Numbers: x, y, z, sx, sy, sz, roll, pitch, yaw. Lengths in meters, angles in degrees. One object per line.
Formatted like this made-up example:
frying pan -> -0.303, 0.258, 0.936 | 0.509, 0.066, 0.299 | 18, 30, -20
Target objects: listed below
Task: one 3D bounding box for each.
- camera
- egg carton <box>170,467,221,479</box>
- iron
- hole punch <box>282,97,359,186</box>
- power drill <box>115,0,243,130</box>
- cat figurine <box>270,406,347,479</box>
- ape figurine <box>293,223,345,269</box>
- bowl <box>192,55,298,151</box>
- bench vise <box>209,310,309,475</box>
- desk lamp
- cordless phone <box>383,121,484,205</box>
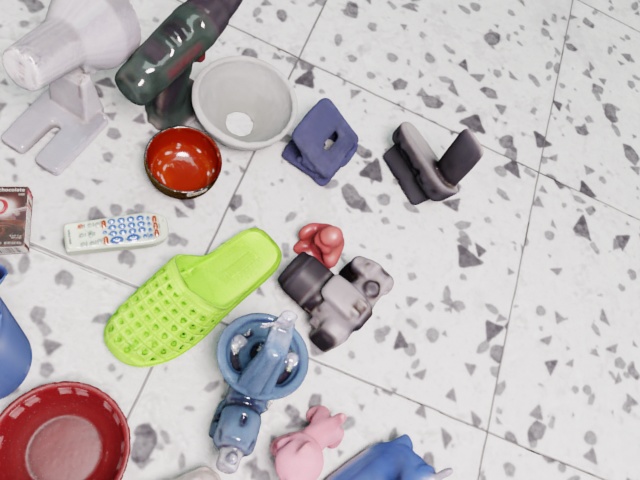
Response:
camera -> 0.018, 0.068, 0.840 | 0.137, 0.100, 0.143 | 42, 64, 3
egg carton -> -0.182, 0.348, 0.689 | 0.150, 0.069, 0.107 | -16, 75, -22
iron -> 0.052, 0.353, 0.716 | 0.259, 0.141, 0.118 | -28, 79, -24
hole punch -> 0.009, -0.160, 0.931 | 0.101, 0.091, 0.109 | 36, 64, 0
power drill -> -0.201, -0.259, 0.842 | 0.075, 0.208, 0.230 | 38, 64, 1
cat figurine -> -0.014, 0.270, 0.742 | 0.128, 0.117, 0.067 | -37, 83, -25
ape figurine -> 0.008, 0.003, 0.867 | 0.076, 0.092, 0.078 | -14, 74, -21
bowl -> -0.123, -0.207, 0.919 | 0.168, 0.074, 0.167 | 6, 68, -14
bench vise -> -0.066, 0.176, 0.706 | 0.122, 0.219, 0.207 | 4, 68, -15
desk lamp -> -0.344, -0.227, 0.784 | 0.118, 0.213, 0.203 | 31, 64, -3
cordless phone -> 0.192, -0.150, 0.930 | 0.094, 0.185, 0.147 | -30, 80, -24
